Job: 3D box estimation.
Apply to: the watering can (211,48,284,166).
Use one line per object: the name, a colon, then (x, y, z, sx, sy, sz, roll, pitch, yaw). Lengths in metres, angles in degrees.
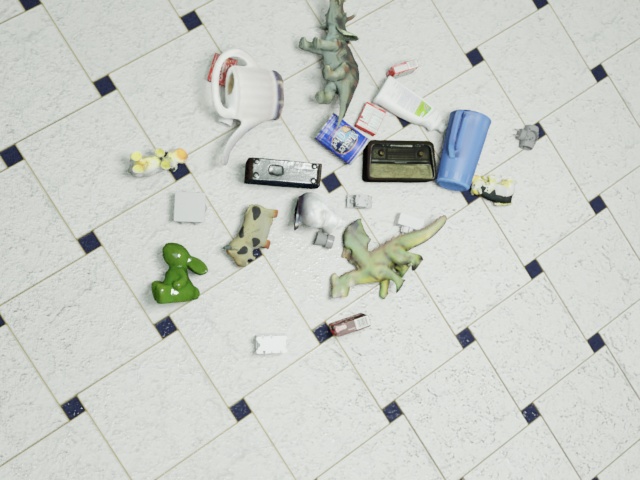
watering can: (-0.214, -0.395, 1.541, 0.225, 0.104, 0.347, -3, 92, -29)

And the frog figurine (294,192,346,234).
frog figurine: (0.005, -0.078, 1.559, 0.159, 0.139, 0.121, 7, 103, -8)

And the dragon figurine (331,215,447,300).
dragon figurine: (0.183, 0.029, 1.593, 0.243, 0.121, 0.411, 36, 86, 4)
